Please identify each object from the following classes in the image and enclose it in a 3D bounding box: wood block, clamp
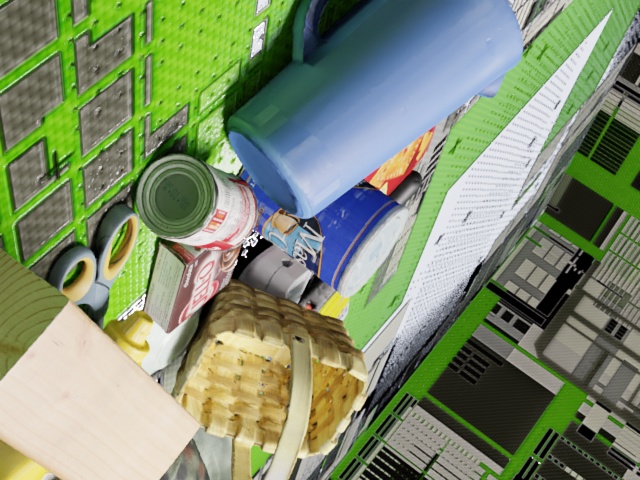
[{"bbox_3d":[-0.176,0.100,0.719,0.090,0.091,0.206,-51,148,-14],"label":"wood block"},{"bbox_3d":[0.038,0.004,1.272,0.209,0.036,0.165,-57,-167,-30],"label":"clamp"}]

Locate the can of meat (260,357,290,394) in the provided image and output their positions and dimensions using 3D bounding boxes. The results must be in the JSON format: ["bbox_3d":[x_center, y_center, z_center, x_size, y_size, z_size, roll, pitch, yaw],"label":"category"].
[{"bbox_3d":[-0.070,0.149,1.375,0.083,0.057,0.102,-38,159,-45],"label":"can of meat"}]

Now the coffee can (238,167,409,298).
[{"bbox_3d":[-0.002,-0.027,1.009,0.102,0.140,0.103,-49,165,-18],"label":"coffee can"}]

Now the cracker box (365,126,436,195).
[{"bbox_3d":[0.073,-0.134,1.150,0.164,0.072,0.214,-47,164,-30],"label":"cracker box"}]

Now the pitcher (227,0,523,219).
[{"bbox_3d":[0.038,-0.139,0.898,0.242,0.149,0.145,-40,167,-13],"label":"pitcher"}]

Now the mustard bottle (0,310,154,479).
[{"bbox_3d":[-0.199,0.134,0.871,0.192,0.058,0.096,-50,161,10],"label":"mustard bottle"}]

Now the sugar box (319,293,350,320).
[{"bbox_3d":[0.002,0.101,1.523,0.093,0.048,0.176,-51,164,-17],"label":"sugar box"}]

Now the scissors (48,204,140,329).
[{"bbox_3d":[-0.189,0.056,0.849,0.096,0.016,0.202,-35,156,-50],"label":"scissors"}]

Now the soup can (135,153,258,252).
[{"bbox_3d":[-0.096,-0.028,0.848,0.068,0.068,0.102,-55,165,4],"label":"soup can"}]

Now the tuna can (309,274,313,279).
[{"bbox_3d":[-0.008,0.002,1.228,0.086,0.033,0.086,-63,-178,3],"label":"tuna can"}]

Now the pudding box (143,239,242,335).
[{"bbox_3d":[-0.113,0.022,0.971,0.089,0.039,0.114,-43,163,-38],"label":"pudding box"}]

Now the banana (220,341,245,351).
[{"bbox_3d":[-0.067,0.091,1.288,0.197,0.037,0.070,-47,164,-28],"label":"banana"}]
